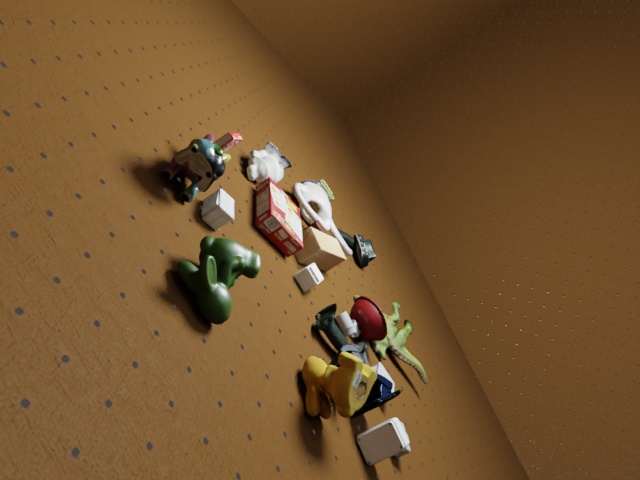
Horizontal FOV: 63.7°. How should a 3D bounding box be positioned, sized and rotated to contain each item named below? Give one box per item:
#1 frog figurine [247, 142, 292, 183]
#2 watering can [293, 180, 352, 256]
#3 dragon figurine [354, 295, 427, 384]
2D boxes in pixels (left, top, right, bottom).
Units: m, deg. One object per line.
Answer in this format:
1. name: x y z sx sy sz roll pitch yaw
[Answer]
1. frog figurine: -0.192 -0.235 1.721 0.162 0.122 0.135 -50 121 -36
2. watering can: 0.006 -0.099 1.970 0.343 0.103 0.229 48 19 -27
3. dragon figurine: 0.252 0.373 1.893 0.244 0.120 0.414 -11 66 -54
